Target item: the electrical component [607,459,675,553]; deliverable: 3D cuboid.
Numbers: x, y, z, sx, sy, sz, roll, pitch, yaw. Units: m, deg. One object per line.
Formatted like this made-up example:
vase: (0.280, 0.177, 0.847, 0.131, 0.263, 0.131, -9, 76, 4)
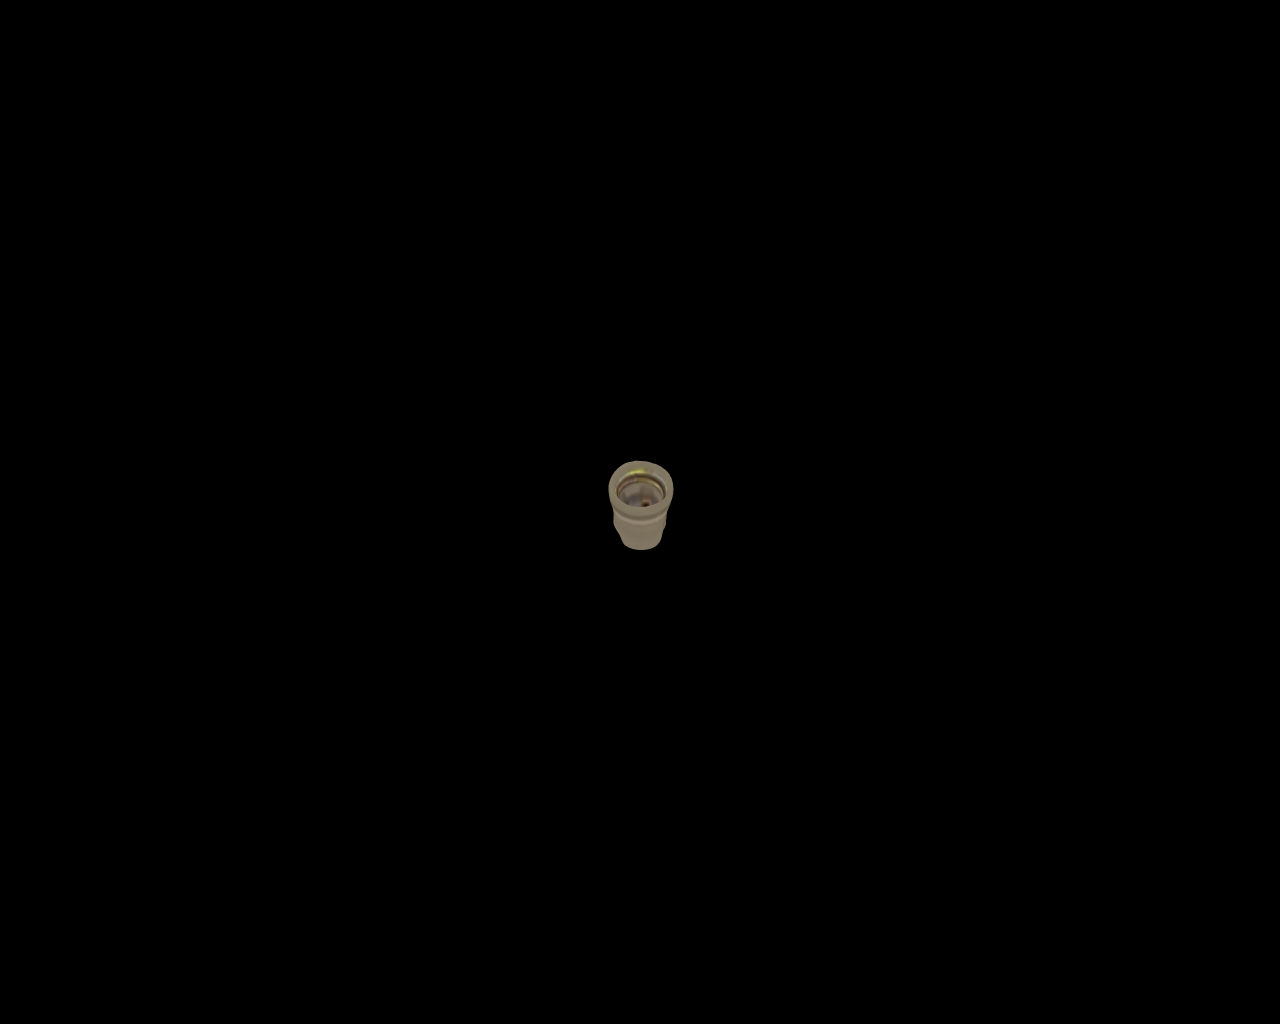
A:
electrical component: (0.001, -0.003, 0.650, 0.040, 0.040, 0.046, 0, -40, 0)
